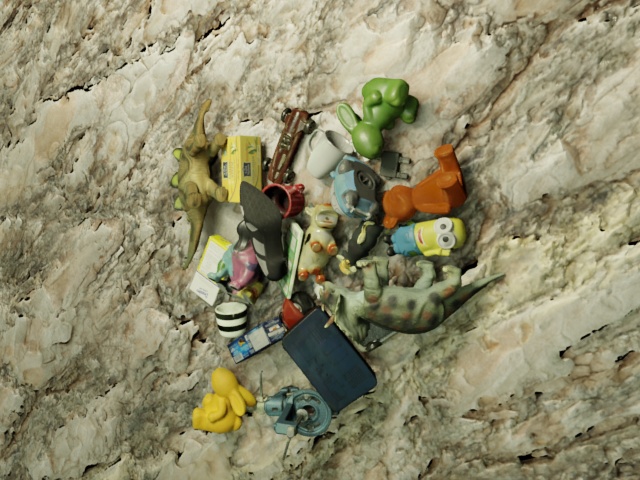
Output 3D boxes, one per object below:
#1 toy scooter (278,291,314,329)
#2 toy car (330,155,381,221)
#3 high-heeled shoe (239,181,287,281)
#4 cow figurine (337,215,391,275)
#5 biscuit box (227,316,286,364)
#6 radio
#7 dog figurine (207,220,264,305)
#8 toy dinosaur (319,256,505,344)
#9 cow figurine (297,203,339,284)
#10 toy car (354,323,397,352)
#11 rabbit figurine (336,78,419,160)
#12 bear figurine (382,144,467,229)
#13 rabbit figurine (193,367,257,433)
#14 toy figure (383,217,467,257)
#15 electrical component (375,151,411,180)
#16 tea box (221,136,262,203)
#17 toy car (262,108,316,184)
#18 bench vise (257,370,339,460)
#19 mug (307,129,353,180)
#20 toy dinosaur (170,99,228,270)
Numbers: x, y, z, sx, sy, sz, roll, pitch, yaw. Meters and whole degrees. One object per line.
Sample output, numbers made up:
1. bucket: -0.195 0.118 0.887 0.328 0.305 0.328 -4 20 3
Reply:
1. toy scooter: -0.043 0.228 1.366 0.184 0.075 0.135 47 114 10
2. toy car: 0.074 -0.105 1.231 0.103 0.109 0.162 -38 42 42
3. high-heeled shoe: -0.146 -0.017 1.324 0.248 0.086 0.145 65 155 5
4. cow figurine: 0.093 0.020 1.257 0.068 0.098 0.167 35 111 13
5. biscuit box: -0.168 0.265 1.408 0.202 0.063 0.059 -37 77 46
6. radio: 0.019 0.282 1.278 0.131 0.073 0.229 -38 88 -1
7. dog figurine: -0.182 0.040 1.406 0.109 0.191 0.219 19 70 27
8. toy dinosaur: 0.187 0.138 1.168 0.405 0.131 0.192 6 98 9
9. cow figurine: -0.003 -0.004 1.303 0.127 0.085 0.194 -109 33 -51
10. toy car: 0.158 0.195 1.268 0.202 0.056 0.073 -39 72 24
11. rabbit figurine: 0.113 -0.265 1.178 0.159 0.121 0.170 22 86 24
12. bear figurine: 0.213 -0.108 1.167 0.196 0.131 0.120 -10 52 24
13. rabbit figurine: -0.265 0.440 1.481 0.163 0.122 0.173 12 101 21
14. toy figure: 0.234 -0.008 1.191 0.180 0.089 0.082 -15 107 37
15. electrical component: 0.162 -0.171 1.240 0.094 0.021 0.063 14 103 25
16. tea box: -0.203 -0.181 1.387 0.098 0.068 0.169 4 99 50
17. toy car: -0.083 -0.233 1.345 0.089 0.053 0.202 32 108 18
18. bench vise: -0.067 0.423 1.320 0.224 0.240 0.128 7 96 10
19. mug: 0.008 -0.204 1.284 0.109 0.081 0.107 44 122 11
20. toy dinosaur: -0.328 -0.137 1.426 0.199 0.105 0.470 17 101 57
